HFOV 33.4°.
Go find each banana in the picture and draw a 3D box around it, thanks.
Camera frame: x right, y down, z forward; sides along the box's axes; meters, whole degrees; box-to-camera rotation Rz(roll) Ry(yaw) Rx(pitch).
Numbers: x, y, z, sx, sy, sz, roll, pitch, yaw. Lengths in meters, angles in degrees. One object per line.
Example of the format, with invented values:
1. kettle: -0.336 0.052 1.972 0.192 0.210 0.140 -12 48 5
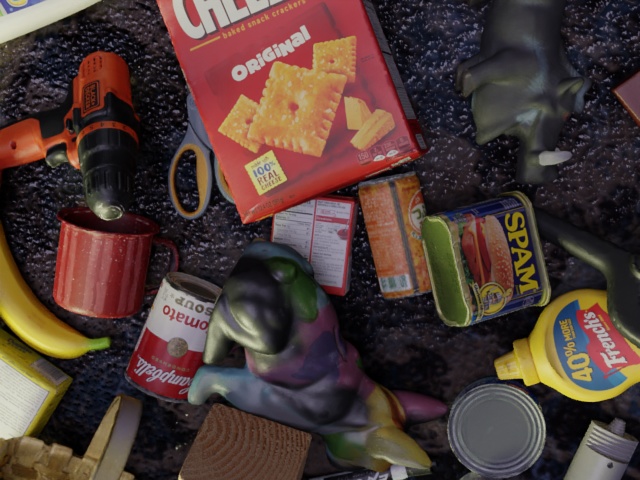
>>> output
1. banana: -0.282 0.046 1.014 0.069 0.037 0.198 -42 88 0

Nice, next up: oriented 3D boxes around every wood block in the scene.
1. wood block: -0.077 0.253 0.926 0.091 0.090 0.206 17 128 5

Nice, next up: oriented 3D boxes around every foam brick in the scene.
1. foam brick: 0.288 -0.129 0.884 0.078 0.051 0.053 -38 90 12

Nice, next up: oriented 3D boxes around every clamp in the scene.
1. clamp: 0.260 0.022 0.875 0.165 0.036 0.210 -19 62 16

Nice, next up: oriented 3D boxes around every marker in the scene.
1. marker: 0.049 0.217 0.981 0.121 0.020 0.020 -14 93 11

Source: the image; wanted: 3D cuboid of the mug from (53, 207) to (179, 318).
1. mug: -0.186 0.021 0.974 0.117 0.093 0.081 4 105 -27

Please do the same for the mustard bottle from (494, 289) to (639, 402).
1. mustard bottle: 0.243 0.085 0.911 0.192 0.058 0.096 -17 82 12

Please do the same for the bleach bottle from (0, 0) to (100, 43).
1. bleach bottle: -0.257 -0.247 0.964 0.251 0.068 0.102 -20 94 9

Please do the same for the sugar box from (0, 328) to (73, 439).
1. sugar box: -0.323 0.183 1.032 0.093 0.048 0.176 35 104 5

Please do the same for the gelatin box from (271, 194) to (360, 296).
1. gelatin box: -0.006 0.001 0.962 0.073 0.030 0.089 7 98 11

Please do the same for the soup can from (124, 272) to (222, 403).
1. soup can: -0.129 0.088 0.974 0.068 0.068 0.102 24 99 7

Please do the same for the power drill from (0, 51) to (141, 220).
1. power drill: -0.244 -0.067 0.944 0.188 0.057 0.184 -21 49 13

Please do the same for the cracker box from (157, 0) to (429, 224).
1. cracker box: -0.024 -0.141 0.897 0.164 0.072 0.214 -21 92 14

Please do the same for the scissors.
1. scissors: -0.093 -0.116 0.972 0.096 0.016 0.202 9 98 7

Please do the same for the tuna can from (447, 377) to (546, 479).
1. tuna can: 0.157 0.165 0.948 0.086 0.033 0.086 1 97 10

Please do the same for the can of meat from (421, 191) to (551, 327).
1. can of meat: 0.138 0.017 0.905 0.083 0.058 0.102 -14 94 -23
